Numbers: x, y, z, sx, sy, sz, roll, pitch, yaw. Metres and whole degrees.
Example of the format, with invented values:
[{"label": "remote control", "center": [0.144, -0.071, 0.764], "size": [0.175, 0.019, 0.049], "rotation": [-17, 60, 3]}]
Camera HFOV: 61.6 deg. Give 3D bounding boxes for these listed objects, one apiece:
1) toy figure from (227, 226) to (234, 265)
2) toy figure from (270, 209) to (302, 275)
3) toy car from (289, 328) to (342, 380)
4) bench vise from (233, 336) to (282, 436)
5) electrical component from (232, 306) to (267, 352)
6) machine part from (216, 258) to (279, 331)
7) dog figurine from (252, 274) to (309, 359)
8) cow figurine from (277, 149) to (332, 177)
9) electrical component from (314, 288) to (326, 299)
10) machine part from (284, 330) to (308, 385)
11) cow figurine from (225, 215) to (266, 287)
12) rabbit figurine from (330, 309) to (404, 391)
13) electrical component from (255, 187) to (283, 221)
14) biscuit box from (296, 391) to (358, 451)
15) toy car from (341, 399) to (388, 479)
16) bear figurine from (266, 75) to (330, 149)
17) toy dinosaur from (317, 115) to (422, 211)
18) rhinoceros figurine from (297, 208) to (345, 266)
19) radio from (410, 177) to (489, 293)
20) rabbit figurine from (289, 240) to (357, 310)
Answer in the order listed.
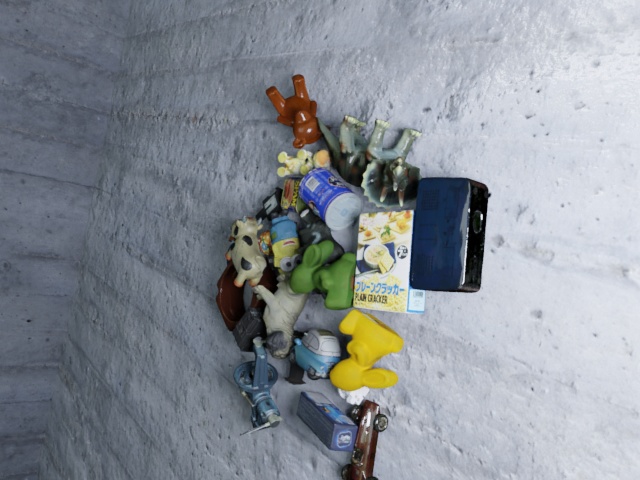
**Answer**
[{"label": "toy figure", "center": [-0.259, 0.017, 1.667], "size": [0.058, 0.064, 0.154], "rotation": [108, 166, -77]}, {"label": "toy figure", "center": [-0.088, 0.013, 1.443], "size": [0.082, 0.089, 0.180], "rotation": [-18, 76, 7]}, {"label": "toy car", "center": [-0.001, 0.262, 1.267], "size": [0.162, 0.109, 0.102], "rotation": [23, 103, 65]}, {"label": "bench vise", "center": [-0.160, 0.373, 1.421], "size": [0.224, 0.129, 0.240], "rotation": [-123, 35, -61]}, {"label": "electrical component", "center": [-0.170, 0.250, 1.475], "size": [0.134, 0.115, 0.058], "rotation": [-58, 41, 24]}, {"label": "machine part", "center": [-0.211, 0.154, 1.564], "size": [0.201, 0.087, 0.202], "rotation": [-56, 45, 25]}, {"label": "dog figurine", "center": [-0.073, 0.193, 1.376], "size": [0.172, 0.121, 0.190], "rotation": [-26, 70, 5]}, {"label": "cow figurine", "center": [-0.025, -0.202, 1.424], "size": [0.168, 0.098, 0.068], "rotation": [0, 93, 35]}, {"label": "electrical component", "center": [0.007, 0.103, 1.371], "size": [0.063, 0.021, 0.094], "rotation": [-53, 47, 28]}, {"label": "machine part", "center": [-0.060, 0.304, 1.398], "size": [0.084, 0.039, 0.139], "rotation": [-4, 78, 40]}, {"label": "cow figurine", "center": [-0.199, 0.018, 1.459], "size": [0.127, 0.085, 0.195], "rotation": [-49, 46, 30]}, {"label": "rabbit figurine", "center": [0.098, 0.258, 1.166], "size": [0.162, 0.121, 0.173], "rotation": [36, 90, 23]}, {"label": "electrical component", "center": [-0.134, -0.087, 1.550], "size": [0.119, 0.047, 0.075], "rotation": [-46, 51, 34]}, {"label": "biscuit box", "center": [0.012, 0.414, 1.237], "size": [0.203, 0.059, 0.062], "rotation": [16, 94, 66]}, {"label": "toy car", "center": [0.095, 0.456, 1.180], "size": [0.089, 0.053, 0.202], "rotation": [8, 89, 52]}, {"label": "bear figurine", "center": [-0.058, -0.338, 1.438], "size": [0.120, 0.131, 0.196], "rotation": [-24, 38, 2]}, {"label": "toy dinosaur", "center": [0.103, -0.184, 1.254], "size": [0.405, 0.131, 0.192], "rotation": [24, 100, 55]}, {"label": "rhinoceros figurine", "center": [-0.003, -0.004, 1.364], "size": [0.112, 0.073, 0.190], "rotation": [-57, 46, 26]}, {"label": "radio", "center": [0.257, -0.010, 1.069], "size": [0.131, 0.073, 0.229], "rotation": [1, 85, 48]}, {"label": "rabbit figurine", "center": [0.002, 0.084, 1.251], "size": [0.170, 0.121, 0.159], "rotation": [2, 98, 25]}]
